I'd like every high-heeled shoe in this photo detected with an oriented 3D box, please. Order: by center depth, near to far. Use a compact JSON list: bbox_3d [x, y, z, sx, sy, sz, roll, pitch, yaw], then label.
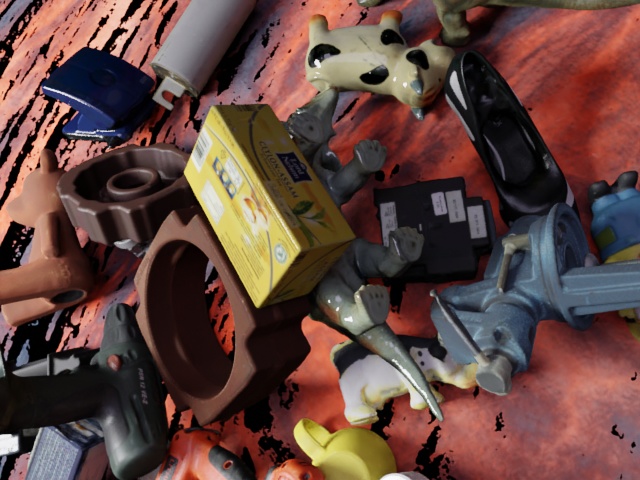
[{"bbox_3d":[0.218,-0.093,0.581,0.086,0.145,0.249,-33,68,3],"label":"high-heeled shoe"}]

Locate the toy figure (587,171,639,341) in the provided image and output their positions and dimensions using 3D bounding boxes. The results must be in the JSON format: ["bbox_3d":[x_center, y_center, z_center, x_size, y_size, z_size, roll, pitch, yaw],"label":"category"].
[{"bbox_3d":[0.337,0.020,0.557,0.082,0.089,0.180,-28,57,30],"label":"toy figure"}]

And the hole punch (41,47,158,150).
[{"bbox_3d":[-0.299,-0.200,0.741,0.116,0.092,0.142,9,47,15],"label":"hole punch"}]

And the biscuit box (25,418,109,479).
[{"bbox_3d":[-0.296,0.296,0.600,0.063,0.059,0.202,25,98,18],"label":"biscuit box"}]

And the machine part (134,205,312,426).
[{"bbox_3d":[-0.112,0.079,0.588,0.201,0.087,0.201,57,132,22],"label":"machine part"}]

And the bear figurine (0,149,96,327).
[{"bbox_3d":[-0.365,-0.008,0.693,0.132,0.120,0.196,-18,72,-20],"label":"bear figurine"}]

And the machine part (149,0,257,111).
[{"bbox_3d":[-0.164,-0.293,0.762,0.079,0.079,0.243,28,82,19],"label":"machine part"}]

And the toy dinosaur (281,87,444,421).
[{"bbox_3d":[0.005,0.003,0.596,0.131,0.192,0.405,-6,74,-28],"label":"toy dinosaur"}]

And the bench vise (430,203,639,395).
[{"bbox_3d":[0.225,0.041,0.474,0.241,0.223,0.128,-12,107,39],"label":"bench vise"}]

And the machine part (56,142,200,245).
[{"bbox_3d":[-0.231,-0.062,0.675,0.179,0.056,0.179,-2,36,1],"label":"machine part"}]

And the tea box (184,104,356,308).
[{"bbox_3d":[-0.053,-0.035,0.503,0.170,0.068,0.098,58,136,20],"label":"tea box"}]

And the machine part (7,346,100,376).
[{"bbox_3d":[-0.342,0.159,0.671,0.139,0.084,0.039,-14,93,10],"label":"machine part"}]

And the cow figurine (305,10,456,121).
[{"bbox_3d":[0.077,-0.221,0.684,0.195,0.085,0.127,4,69,11],"label":"cow figurine"}]

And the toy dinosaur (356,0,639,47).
[{"bbox_3d":[0.168,-0.327,0.634,0.472,0.198,0.105,24,84,20],"label":"toy dinosaur"}]

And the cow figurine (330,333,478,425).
[{"bbox_3d":[0.098,0.136,0.585,0.167,0.068,0.098,-18,65,6],"label":"cow figurine"}]

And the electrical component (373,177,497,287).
[{"bbox_3d":[0.133,-0.008,0.622,0.134,0.058,0.115,-5,75,11],"label":"electrical component"}]

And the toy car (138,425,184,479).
[{"bbox_3d":[-0.237,0.232,0.639,0.202,0.053,0.089,27,84,18],"label":"toy car"}]

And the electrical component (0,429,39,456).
[{"bbox_3d":[-0.364,0.218,0.635,0.048,0.119,0.075,-15,74,8],"label":"electrical component"}]

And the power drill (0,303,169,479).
[{"bbox_3d":[-0.263,0.144,0.571,0.086,0.207,0.232,-44,54,13],"label":"power drill"}]
